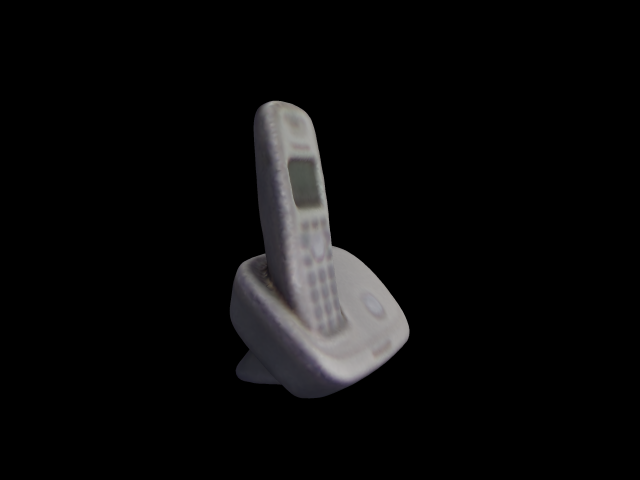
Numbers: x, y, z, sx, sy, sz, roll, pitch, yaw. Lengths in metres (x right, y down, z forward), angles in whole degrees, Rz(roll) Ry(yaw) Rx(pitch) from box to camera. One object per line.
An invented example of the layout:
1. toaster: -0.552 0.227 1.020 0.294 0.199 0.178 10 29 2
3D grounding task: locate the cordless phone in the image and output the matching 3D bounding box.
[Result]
1. cordless phone: 0.004 0.001 0.400 0.093 0.185 0.148 3 7 26
